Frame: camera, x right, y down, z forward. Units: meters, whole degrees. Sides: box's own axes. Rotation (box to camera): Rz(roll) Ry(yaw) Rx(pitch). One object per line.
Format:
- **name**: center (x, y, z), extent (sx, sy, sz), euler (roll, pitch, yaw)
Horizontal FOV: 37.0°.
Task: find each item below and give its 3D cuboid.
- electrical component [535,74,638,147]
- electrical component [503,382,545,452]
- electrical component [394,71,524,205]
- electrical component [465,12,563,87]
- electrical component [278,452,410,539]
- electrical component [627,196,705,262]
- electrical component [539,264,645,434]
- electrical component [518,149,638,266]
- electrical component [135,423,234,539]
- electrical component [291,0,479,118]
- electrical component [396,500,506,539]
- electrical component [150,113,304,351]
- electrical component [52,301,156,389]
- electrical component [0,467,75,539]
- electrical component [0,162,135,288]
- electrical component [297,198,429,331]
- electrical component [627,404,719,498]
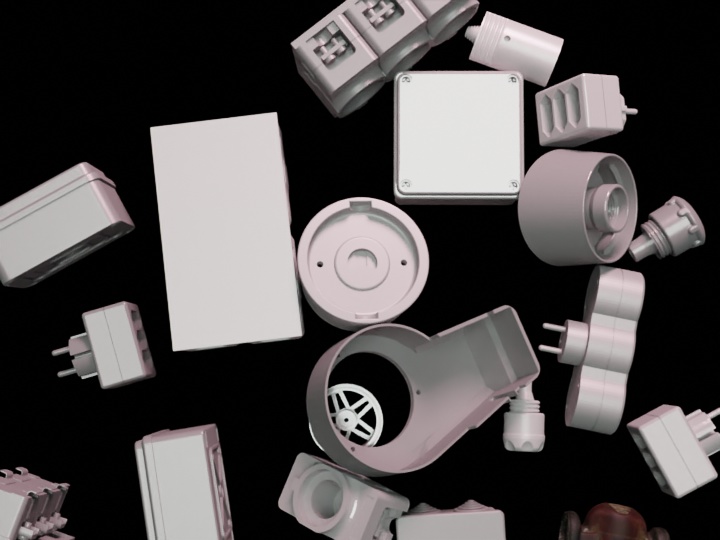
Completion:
- **electrical component**: center (0.201, -0.134, 0.919), extent (0.077, 0.066, 0.047), euler (-2, 84, -29)
- **electrical component**: center (0.139, 0.122, 0.908), extent (0.035, 0.035, 0.061), euler (2, 82, 1)
- **electrical component**: center (0.083, -0.111, 0.918), extent (0.109, 0.056, 0.108), euler (0, 85, 1)
- **electrical component**: center (0.130, -0.193, 0.931), extent (0.081, 0.043, 0.043), euler (21, 85, 2)
- **electrical component**: center (-0.016, 0.188, 0.871), extent (0.089, 0.056, 0.050), euler (19, 84, 39)
- **electrical component**: center (0.258, -0.030, 0.915), extent (0.062, 0.048, 0.048), euler (-31, 85, 4)
- **electrical component**: center (0.188, 0.063, 0.903), extent (0.074, 0.052, 0.138), euler (11, 85, 2)
- **electrical component**: center (0.186, -0.052, 0.897), extent (0.064, 0.099, 0.099), euler (4, 83, 42)
- **electrical component**: center (-0.139, 0.182, 0.869), extent (0.056, 0.108, 0.108), euler (-9, 85, -3)
- **electrical component**: center (0.022, -0.200, 0.910), extent (0.150, 0.089, 0.061), euler (-38, 86, -3)
- **electrical component**: center (0.075, 0.243, 0.890), extent (0.100, 0.048, 0.099), euler (-3, 85, 0)
- **electrical component**: center (-0.110, -0.030, 0.911), extent (0.105, 0.060, 0.186), euler (-7, 85, 0)
- **electrical component**: center (-0.221, 0.069, 0.910), extent (0.077, 0.047, 0.065), euler (-16, 85, -1)
- **electrical component**: center (-0.277, 0.198, 0.862), extent (0.079, 0.121, 0.063), euler (19, 83, 2)
- **electrical component**: center (-0.256, -0.037, 0.905), extent (0.113, 0.078, 0.057), euler (-29, 88, -2)
- **electrical component**: center (0.000, 0.000, 0.904), extent (0.108, 0.060, 0.108), euler (2, 73, -5)
- **electrical component**: center (0.276, 0.141, 0.897), extent (0.077, 0.047, 0.065), euler (-28, 85, -1)
